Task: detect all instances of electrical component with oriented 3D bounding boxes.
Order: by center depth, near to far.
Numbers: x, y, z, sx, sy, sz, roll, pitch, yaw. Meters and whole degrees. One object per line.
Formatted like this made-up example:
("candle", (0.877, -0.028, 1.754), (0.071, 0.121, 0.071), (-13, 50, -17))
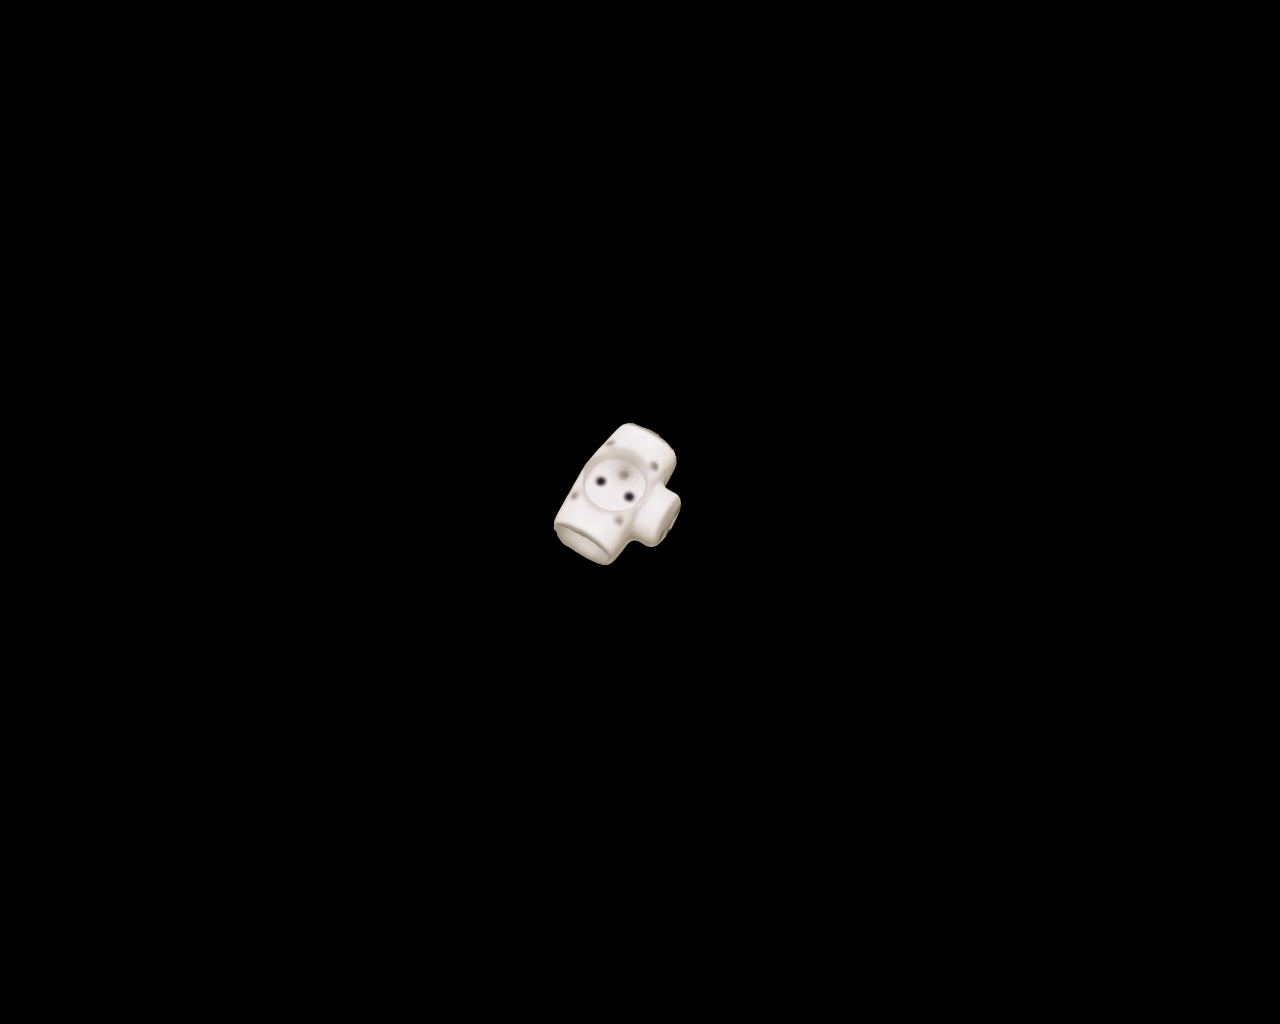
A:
("electrical component", (0.001, -0.003, 0.650), (0.079, 0.077, 0.044), (30, -19, 12))
